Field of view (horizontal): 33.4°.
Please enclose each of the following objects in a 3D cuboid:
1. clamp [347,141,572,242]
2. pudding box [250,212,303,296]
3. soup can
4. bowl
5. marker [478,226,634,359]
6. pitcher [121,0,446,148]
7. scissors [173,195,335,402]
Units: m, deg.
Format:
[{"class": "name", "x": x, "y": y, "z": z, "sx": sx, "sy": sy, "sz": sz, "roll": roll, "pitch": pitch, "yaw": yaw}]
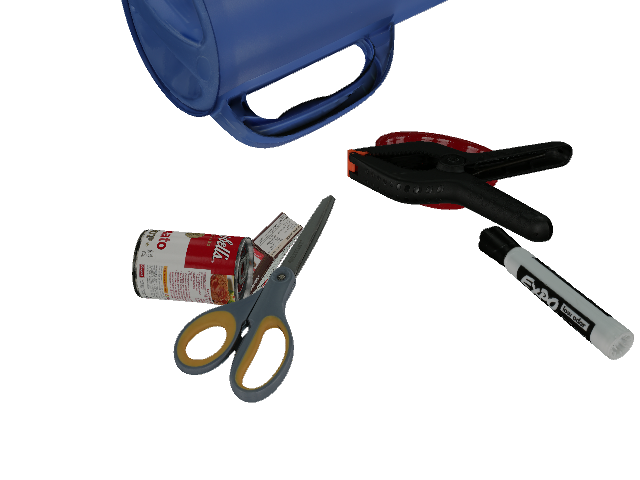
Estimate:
[{"class": "clamp", "x": 0.130, "y": -0.063, "z": 0.991, "sx": 0.210, "sy": 0.036, "sz": 0.164, "roll": 12, "pitch": 33, "yaw": 21}, {"class": "pudding box", "x": -0.072, "y": 0.025, "z": 1.296, "sx": 0.039, "sy": 0.090, "sz": 0.113, "roll": 34, "pitch": 26, "yaw": 2}, {"class": "soup can", "x": -0.120, "y": 0.026, "z": 1.014, "sx": 0.102, "sy": 0.068, "sz": 0.068, "roll": 5, "pitch": 1, "yaw": 9}, {"class": "bowl", "x": 0.141, "y": -0.079, "z": 1.279, "sx": 0.162, "sy": 0.055, "sz": 0.162, "roll": 8, "pitch": 24, "yaw": -4}, {"class": "marker", "x": 0.132, "y": 0.026, "z": 0.618, "sx": 0.020, "sy": 0.020, "sz": 0.121, "roll": 0, "pitch": 30, "yaw": -35}, {"class": "pitcher", "x": -0.008, "y": -0.180, "z": 0.767, "sx": 0.242, "sy": 0.149, "sz": 0.145, "roll": -26, "pitch": 41, "yaw": -26}, {"class": "scissors", "x": -0.049, "y": 0.036, "z": 0.800, "sx": 0.096, "sy": 0.201, "sz": 0.016, "roll": 1, "pitch": -44, "yaw": 11}]
